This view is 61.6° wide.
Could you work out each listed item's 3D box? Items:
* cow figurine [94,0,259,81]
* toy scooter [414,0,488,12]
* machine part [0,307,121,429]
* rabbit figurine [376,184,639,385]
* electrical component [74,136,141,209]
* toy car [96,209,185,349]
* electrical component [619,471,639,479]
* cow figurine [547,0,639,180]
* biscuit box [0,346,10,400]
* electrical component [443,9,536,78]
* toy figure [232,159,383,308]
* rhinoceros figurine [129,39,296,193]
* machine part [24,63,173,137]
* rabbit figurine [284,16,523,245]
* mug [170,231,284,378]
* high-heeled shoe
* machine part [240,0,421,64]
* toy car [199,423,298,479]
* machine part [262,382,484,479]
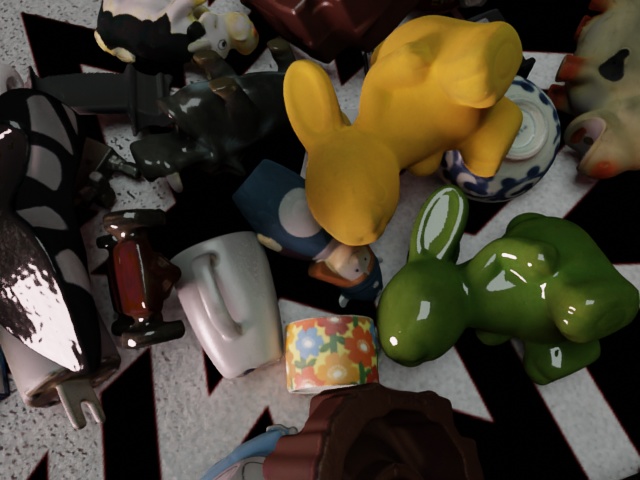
[{"bbox_3d":[-0.151,-0.214,0.555,0.167,0.068,0.098,25,78,15],"label":"cow figurine"},{"bbox_3d":[0.173,-0.301,0.572,0.135,0.075,0.184,32,70,19],"label":"toy scooter"},{"bbox_3d":[-0.237,0.048,0.452,0.079,0.079,0.243,-32,70,-10],"label":"machine part"},{"bbox_3d":[0.122,0.034,0.418,0.170,0.121,0.159,-12,62,-6],"label":"rabbit figurine"},{"bbox_3d":[-0.234,-0.066,0.513,0.102,0.045,0.078,30,74,13],"label":"electrical component"},{"bbox_3d":[-0.132,0.029,0.397,0.053,0.202,0.089,-6,86,-25],"label":"toy car"},{"bbox_3d":[0.248,0.228,0.371,0.115,0.058,0.134,-17,69,-2],"label":"electrical component"},{"bbox_3d":[0.284,-0.139,0.503,0.127,0.085,0.195,22,70,17],"label":"cow figurine"},{"bbox_3d":[-0.329,0.048,0.464,0.063,0.059,0.203,-21,69,-6],"label":"biscuit box"},{"bbox_3d":[0.153,-0.198,0.548,0.075,0.047,0.119,-20,71,-6],"label":"electrical component"},{"bbox_3d":[-0.002,0.000,0.446,0.154,0.058,0.064,41,103,-12],"label":"toy figure"},{"bbox_3d":[-0.082,-0.113,0.497,0.190,0.112,0.073,-26,53,-20],"label":"rhinoceros figurine"},{"bbox_3d":[-0.217,-0.140,0.532,0.139,0.039,0.084,-2,60,-14],"label":"machine part"},{"bbox_3d":[0.045,-0.081,0.397,0.163,0.121,0.173,32,81,23],"label":"rabbit figurine"},{"bbox_3d":[-0.069,0.054,0.431,0.081,0.109,0.107,-22,81,-6],"label":"mug"},{"bbox_3d":[-0.207,-0.017,0.435,0.086,0.145,0.248,-33,85,23],"label":"high-heeled shoe"},{"bbox_3d":[0.016,-0.293,0.530,0.201,0.087,0.201,-46,57,1],"label":"machine part"},{"bbox_3d":[-0.055,0.208,0.368,0.109,0.103,0.161,42,78,15],"label":"toy car"},{"bbox_3d":[0.042,0.181,0.353,0.179,0.056,0.179,17,62,-36],"label":"machine part"}]
